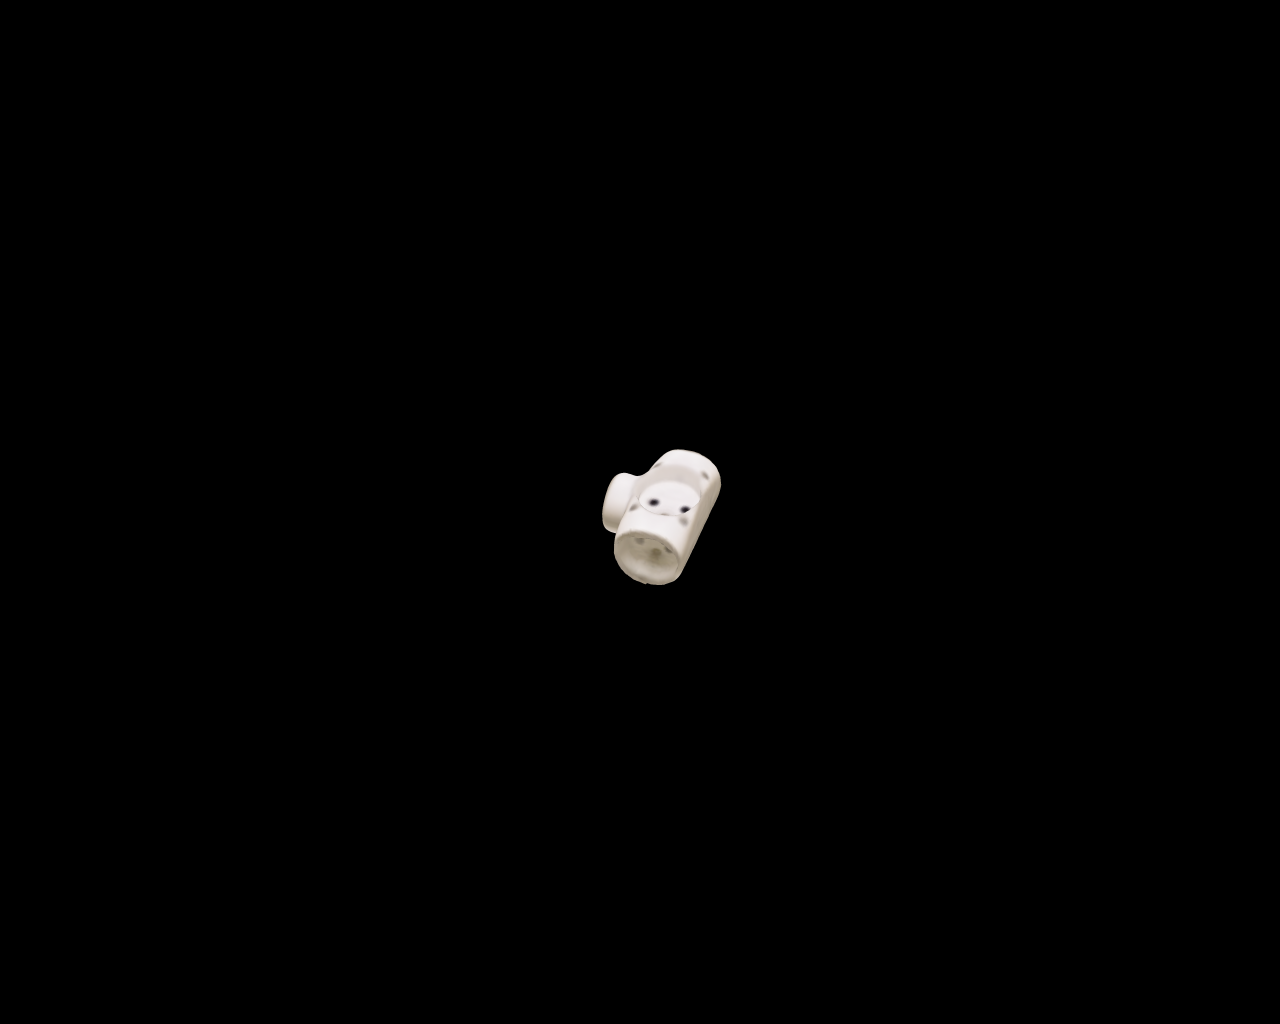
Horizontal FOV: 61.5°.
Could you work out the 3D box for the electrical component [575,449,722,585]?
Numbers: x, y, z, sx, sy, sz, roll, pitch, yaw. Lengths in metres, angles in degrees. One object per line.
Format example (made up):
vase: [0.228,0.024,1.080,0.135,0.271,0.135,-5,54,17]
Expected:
electrical component: [0.001,-0.003,0.650,0.079,0.044,0.077,15,47,15]
